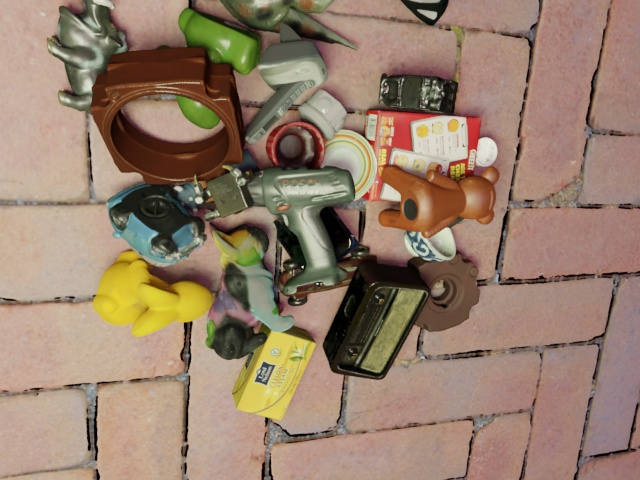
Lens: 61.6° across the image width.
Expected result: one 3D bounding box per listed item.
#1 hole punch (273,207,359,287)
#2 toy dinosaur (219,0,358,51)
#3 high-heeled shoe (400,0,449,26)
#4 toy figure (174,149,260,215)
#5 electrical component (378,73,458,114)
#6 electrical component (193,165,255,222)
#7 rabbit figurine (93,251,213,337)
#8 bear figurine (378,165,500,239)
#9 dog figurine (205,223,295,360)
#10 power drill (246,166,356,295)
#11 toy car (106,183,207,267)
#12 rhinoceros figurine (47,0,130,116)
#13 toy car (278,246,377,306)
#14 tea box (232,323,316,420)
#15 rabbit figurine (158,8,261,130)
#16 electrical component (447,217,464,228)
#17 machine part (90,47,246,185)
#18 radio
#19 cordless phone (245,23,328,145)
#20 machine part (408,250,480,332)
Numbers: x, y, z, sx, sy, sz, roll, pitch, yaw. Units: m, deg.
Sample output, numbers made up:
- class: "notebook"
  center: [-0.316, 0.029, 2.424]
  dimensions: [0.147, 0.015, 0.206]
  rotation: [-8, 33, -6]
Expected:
- class: "hole punch"
  center: [-0.002, -0.003, 0.972]
  dimensions: [0.116, 0.092, 0.142]
  rotation: [-38, 84, 15]
- class: "toy dinosaur"
  center: [-0.110, -0.414, 0.831]
  dimensions: [0.192, 0.131, 0.404]
  rotation: [-35, 116, 6]
- class: "high-heeled shoe"
  center: [0.103, -0.440, 0.930]
  dimensions: [0.249, 0.086, 0.145]
  rotation: [-2, 136, 0]
- class: "toy figure"
  center: [-0.178, -0.098, 0.914]
  dimensions: [0.154, 0.058, 0.064]
  rotation: [-30, 85, -4]
- class: "electrical component"
  center: [0.178, -0.257, 0.950]
  dimensions: [0.115, 0.134, 0.058]
  rotation: [14, 106, 23]
- class: "electrical component"
  center: [-0.148, -0.074, 0.831]
  dimensions: [0.102, 0.045, 0.078]
  rotation: [-13, 97, 19]
- class: "rabbit figurine"
  center: [-0.263, 0.089, 0.869]
  dimensions: [0.173, 0.162, 0.121]
  rotation: [9, 93, -3]
- class: "bear figurine"
  center: [0.218, -0.078, 0.960]
  dimensions: [0.196, 0.132, 0.120]
  rotation: [-15, 116, -33]
- class: "dog figurine"
  center: [-0.153, 0.078, 0.945]
  dimensions: [0.191, 0.108, 0.219]
  rotation: [-31, 107, -6]
- class: "power drill"
  center: [-0.047, -0.020, 0.883]
  dimensions: [0.232, 0.086, 0.207]
  rotation: [-11, 94, 6]
- class: "toy car"
  center: [-0.258, -0.013, 0.859]
  dimensions: [0.109, 0.162, 0.102]
  rotation: [-39, 159, -39]
- class: "rhinoceros figurine"
  center: [-0.345, -0.281, 0.805]
  dimensions: [0.112, 0.073, 0.190]
  rotation: [-2, 104, -16]
- class: "toy car"
  center: [0.020, 0.069, 1.027]
  dimensions: [0.202, 0.053, 0.089]
  rotation: [-9, 103, -15]
- class: "tea box"
  center: [-0.089, 0.245, 1.026]
  dimensions: [0.098, 0.068, 0.169]
  rotation: [20, 98, -22]
- class: "rabbit figurine"
  center: [-0.184, -0.260, 0.844]
  dimensions: [0.159, 0.121, 0.170]
  rotation: [15, 114, -17]
- class: "electrical component"
  center: [0.264, -0.048, 1.041]
  dimensions: [0.063, 0.021, 0.094]
  rotation: [-38, 157, 34]
- class: "machine part"
  center: [-0.218, -0.176, 0.801]
  dimensions: [0.202, 0.087, 0.200]
  rotation: [-3, 145, -1]
- class: "radio"
  center: [0.102, 0.156, 1.032]
  dimensions: [0.131, 0.073, 0.229]
  rotation: [12, 114, -23]
- class: "cordless phone"
  center: [-0.075, -0.238, 0.869]
  dimensions: [0.089, 0.146, 0.184]
  rotation: [40, 94, 4]
- class: "machine part"
  center: [0.247, 0.104, 1.106]
  dimensions: [0.179, 0.056, 0.179]
  rotation: [-5, 106, -16]
